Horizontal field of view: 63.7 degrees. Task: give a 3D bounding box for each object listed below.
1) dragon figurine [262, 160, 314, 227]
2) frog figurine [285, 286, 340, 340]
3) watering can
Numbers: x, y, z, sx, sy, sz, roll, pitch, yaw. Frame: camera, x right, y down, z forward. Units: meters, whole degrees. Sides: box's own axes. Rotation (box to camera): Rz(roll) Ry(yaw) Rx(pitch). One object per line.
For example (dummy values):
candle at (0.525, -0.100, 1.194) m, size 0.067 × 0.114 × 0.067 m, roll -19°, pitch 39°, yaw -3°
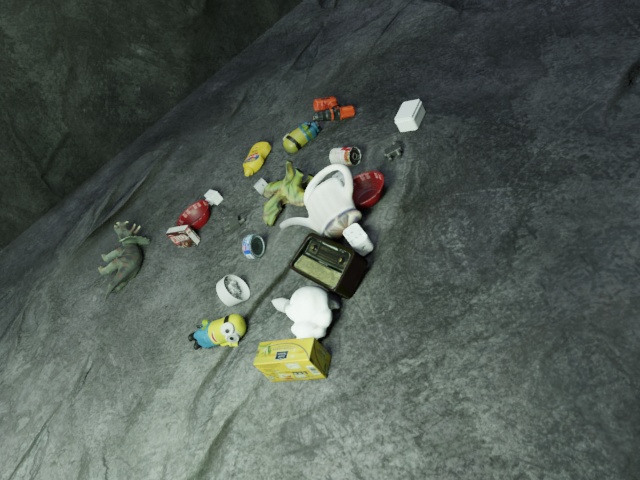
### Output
dragon figurine at (-0.111, -0.142, 1.872) m, size 0.241 × 0.121 × 0.418 m, roll -49°, pitch 34°, yaw 10°
frog figurine at (-0.033, 0.203, 1.370) m, size 0.138 × 0.120 × 0.163 m, roll 12°, pitch 43°, yaw 24°
watering can at (0.005, -0.083, 1.648) m, size 0.341 × 0.104 × 0.228 m, roll -48°, pitch 56°, yaw 32°
